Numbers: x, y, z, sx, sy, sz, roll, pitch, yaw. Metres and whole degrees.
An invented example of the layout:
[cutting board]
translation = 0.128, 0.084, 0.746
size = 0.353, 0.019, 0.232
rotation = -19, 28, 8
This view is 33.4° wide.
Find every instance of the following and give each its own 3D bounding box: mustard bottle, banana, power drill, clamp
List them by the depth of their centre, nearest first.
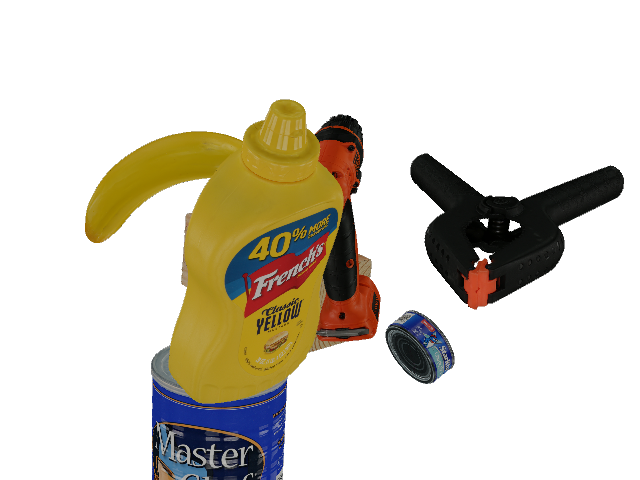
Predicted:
[mustard bottle]
translation = -0.033, 0.004, 0.604
size = 0.096, 0.192, 0.058
rotation = -21, 50, -34
[clamp]
translation = 0.120, -0.015, 0.768
size = 0.165, 0.036, 0.209
rotation = 8, 28, 22
[banana]
translation = -0.123, -0.046, 0.841
size = 0.198, 0.069, 0.037
rotation = -14, 20, 29
[power drill]
translation = 0.019, -0.014, 1.003
size = 0.057, 0.187, 0.184
rotation = -4, 22, 11

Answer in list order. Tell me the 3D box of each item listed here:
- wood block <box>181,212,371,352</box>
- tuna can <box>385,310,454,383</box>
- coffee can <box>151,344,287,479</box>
[wood block]
translation = -0.052, 0.036, 1.148
size = 0.090, 0.090, 0.206
rotation = -11, 26, -41
[tuna can]
translation = 0.117, 0.127, 1.269
size = 0.033, 0.086, 0.086
rotation = -35, 16, -24
[coffee can]
translation = -0.078, 0.157, 0.811
size = 0.103, 0.140, 0.103
rotation = 3, 17, -1
